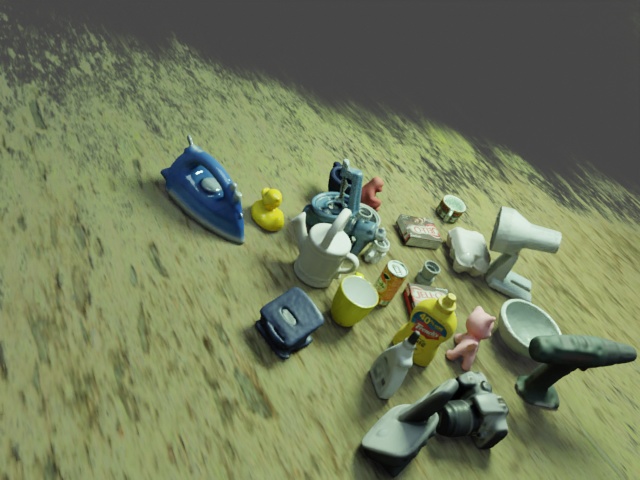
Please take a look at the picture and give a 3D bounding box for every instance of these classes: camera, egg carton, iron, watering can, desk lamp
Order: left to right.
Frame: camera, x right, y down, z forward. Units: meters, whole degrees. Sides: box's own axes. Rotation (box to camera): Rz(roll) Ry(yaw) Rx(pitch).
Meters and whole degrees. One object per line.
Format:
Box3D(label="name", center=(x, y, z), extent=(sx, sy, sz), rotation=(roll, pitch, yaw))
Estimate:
Box3D(label="iron", center=(-0.244, -0.119, 1.314), extent=(0.258, 0.141, 0.119), rotation=(41, 41, 18))
Box3D(label="watering can", center=(0.011, 0.006, 1.276), extent=(0.173, 0.194, 0.101), rotation=(20, 39, -9))
Box3D(label="camera", center=(0.292, 0.334, 1.141), extent=(0.137, 0.100, 0.143), rotation=(4, 44, -26))
Box3D(label="egg carton", center=(0.406, 0.031, 1.572), extent=(0.107, 0.069, 0.150), rotation=(14, 40, -16))
Box3D(label="desk lamp", center=(0.521, 0.033, 1.520), extent=(0.203, 0.213, 0.118), rotation=(27, 38, 0))

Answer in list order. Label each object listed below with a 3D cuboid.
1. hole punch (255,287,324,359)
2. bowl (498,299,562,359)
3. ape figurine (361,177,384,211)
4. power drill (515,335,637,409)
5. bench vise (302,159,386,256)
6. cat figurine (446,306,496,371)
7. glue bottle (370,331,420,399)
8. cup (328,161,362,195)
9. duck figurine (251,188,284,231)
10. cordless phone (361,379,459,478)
Box3D(label="hole punch", center=(-0.060, 0.163, 1.141), extent=(0.101, 0.091, 0.108), rotation=(-19, 56, -42))
Box3D(label="bowl", center=(0.499, 0.229, 1.397), extent=(0.168, 0.074, 0.167), rotation=(16, 40, -13))
Box3D(label="ape figurine", center=(0.147, -0.135, 1.594), extent=(0.076, 0.092, 0.078), rotation=(20, 39, -8))
Box3D(label="power drill", center=(0.540, 0.281, 1.255), extent=(0.230, 0.208, 0.075), rotation=(13, 40, -16))
Box3D(label="bench vise", center=(0.078, -0.084, 1.394), extent=(0.207, 0.219, 0.121), rotation=(20, 39, -8))
Box3D(label="cat figurine", center=(0.352, 0.214, 1.296), extent=(0.067, 0.117, 0.128), rotation=(32, 39, 7))
Box3D(label="glue bottle", center=(0.152, 0.234, 1.116), extent=(0.037, 0.173, 0.078), rotation=(8, 42, -22))
Box3D(label="cup", center=(0.051, -0.147, 1.550), extent=(0.092, 0.095, 0.117), rotation=(-2, 46, -31))
Box3D(label="duck figurine", center=(-0.118, -0.081, 1.387), extent=(0.078, 0.086, 0.104), rotation=(-9, 50, -36))
Box3D(label="cordless phone", center=(0.165, 0.320, 1.017), extent=(0.094, 0.185, 0.148), rotation=(40, 40, 16))
